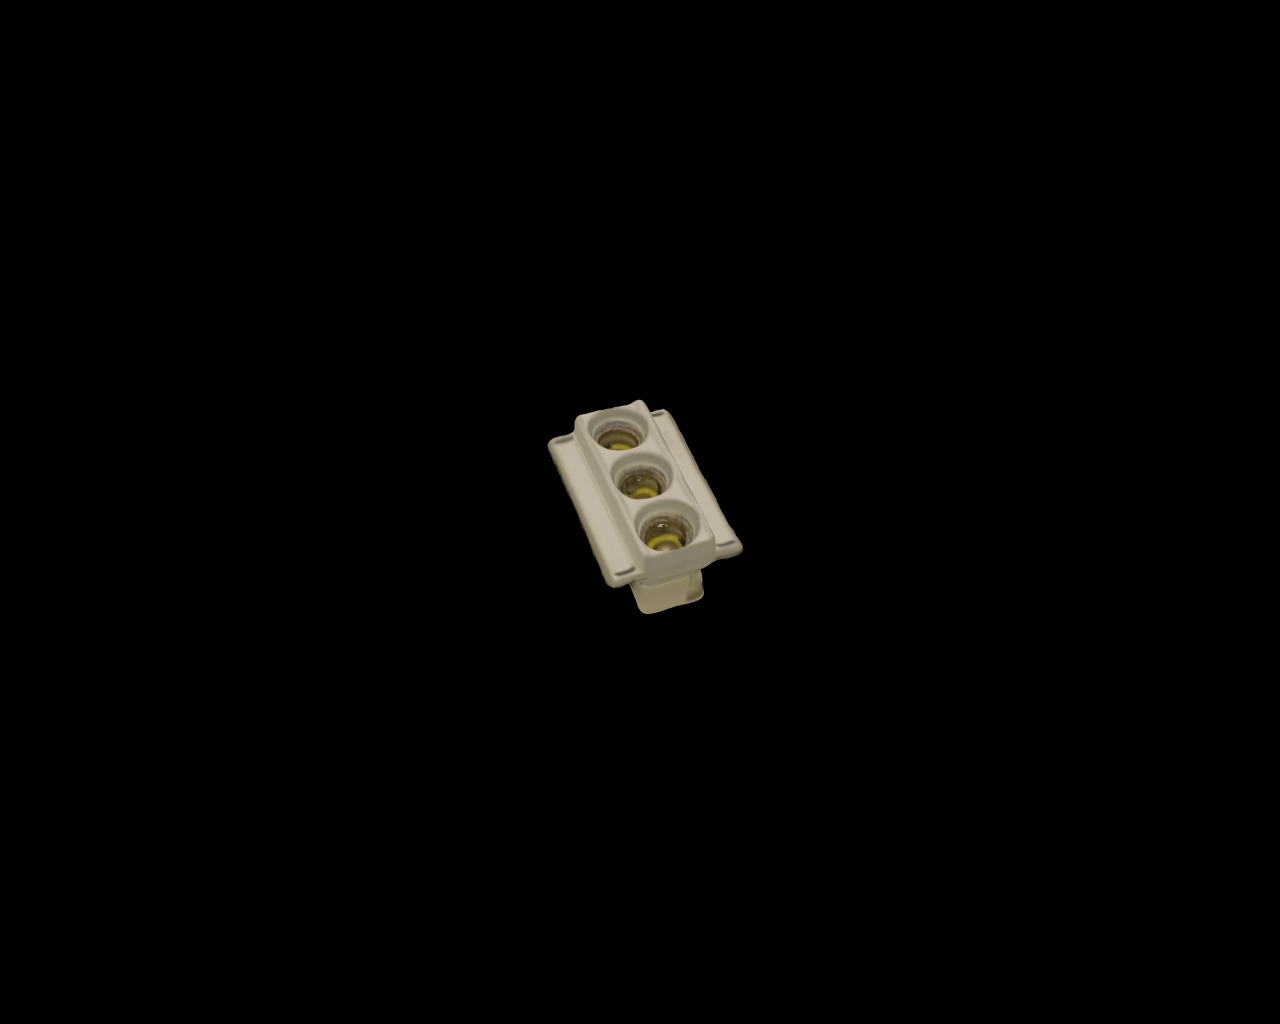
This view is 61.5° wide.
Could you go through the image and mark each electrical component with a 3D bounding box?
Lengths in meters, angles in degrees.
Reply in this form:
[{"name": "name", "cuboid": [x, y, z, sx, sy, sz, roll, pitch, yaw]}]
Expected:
[{"name": "electrical component", "cuboid": [0.001, -0.003, 0.650, 0.079, 0.121, 0.063, -16, -39, -13]}]
